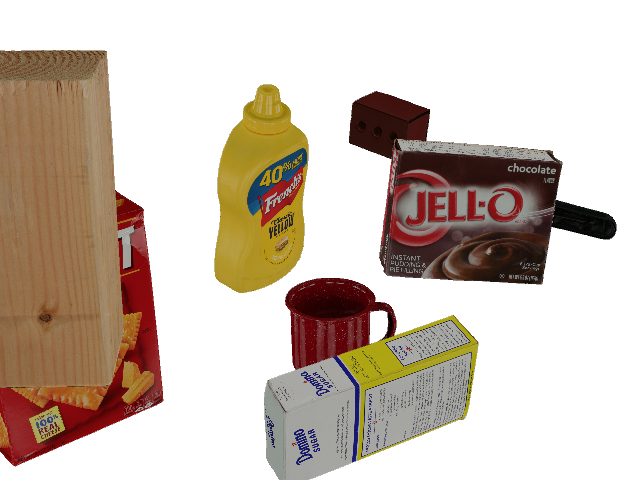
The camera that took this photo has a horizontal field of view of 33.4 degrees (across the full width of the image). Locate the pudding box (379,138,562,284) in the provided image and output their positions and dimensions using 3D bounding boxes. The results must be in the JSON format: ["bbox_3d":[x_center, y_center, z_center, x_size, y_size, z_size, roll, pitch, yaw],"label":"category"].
[{"bbox_3d":[0.101,-0.020,0.731,0.113,0.090,0.039,3,22,-5],"label":"pudding box"}]

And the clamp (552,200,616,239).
[{"bbox_3d":[0.203,-0.032,1.037,0.120,0.039,0.171,-7,34,-13],"label":"clamp"}]

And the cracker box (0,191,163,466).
[{"bbox_3d":[-0.236,0.079,0.989,0.163,0.214,0.072,-19,30,-34],"label":"cracker box"}]

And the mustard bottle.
[{"bbox_3d":[-0.051,-0.051,0.950,0.058,0.192,0.096,30,43,30],"label":"mustard bottle"}]

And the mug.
[{"bbox_3d":[0.022,0.094,1.114,0.117,0.081,0.093,-7,26,-12],"label":"mug"}]

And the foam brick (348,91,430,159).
[{"bbox_3d":[0.078,-0.131,1.222,0.078,0.053,0.051,23,35,29],"label":"foam brick"}]

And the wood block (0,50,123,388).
[{"bbox_3d":[-0.184,-0.015,0.703,0.090,0.206,0.090,0,22,-4],"label":"wood block"}]

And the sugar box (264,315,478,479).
[{"bbox_3d":[0.041,0.130,0.871,0.176,0.093,0.048,-14,40,-20],"label":"sugar box"}]
